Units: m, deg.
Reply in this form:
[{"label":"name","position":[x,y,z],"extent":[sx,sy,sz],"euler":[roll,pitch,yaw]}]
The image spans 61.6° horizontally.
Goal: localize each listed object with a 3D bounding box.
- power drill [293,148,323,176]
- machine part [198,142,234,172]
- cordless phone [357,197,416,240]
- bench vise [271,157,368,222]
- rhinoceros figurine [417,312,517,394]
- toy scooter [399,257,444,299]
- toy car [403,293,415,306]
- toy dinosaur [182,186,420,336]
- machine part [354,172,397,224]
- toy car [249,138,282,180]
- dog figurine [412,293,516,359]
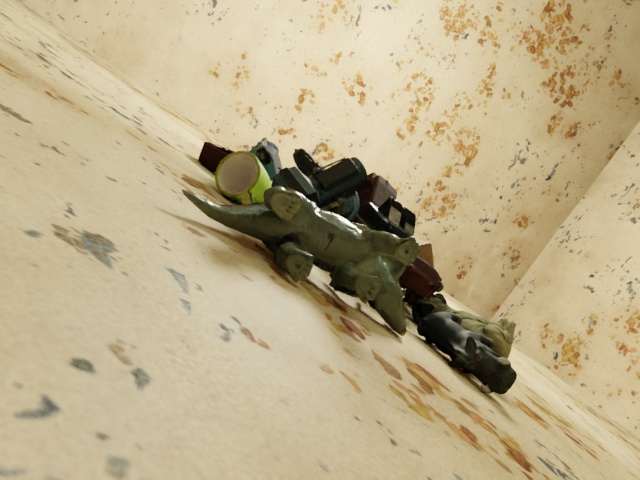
[{"label":"power drill","position":[-0.020,-0.128,1.381],"extent":[0.232,0.086,0.207],"euler":[47,-28,-15]},{"label":"machine part","position":[-0.203,-0.175,1.286],"extent":[0.179,0.056,0.179],"euler":[25,10,-5]},{"label":"cordless phone","position":[0.095,-0.022,1.119],"extent":[0.184,0.088,0.146],"euler":[-5,-21,37]},{"label":"bench vise","position":[-0.018,-0.045,0.958],"extent":[0.129,0.223,0.240],"euler":[41,-23,17]},{"label":"rhinoceros figurine","position":[0.252,0.186,0.917],"extent":[0.112,0.073,0.191],"euler":[32,6,-47]},{"label":"toy scooter","position":[0.180,0.074,1.056],"extent":[0.135,0.075,0.183],"euler":[31,-14,20]},{"label":"toy car","position":[0.212,0.114,1.253],"extent":[0.089,0.053,0.202],"euler":[-9,6,5]},{"label":"toy dinosaur","position":[-0.007,0.001,0.769],"extent":[0.404,0.131,0.192],"euler":[29,-6,-19]},{"label":"machine part","position":[0.110,-0.072,1.477],"extent":[0.087,0.201,0.201],"euler":[40,48,-22]},{"label":"toy car","position":[-0.133,-0.134,1.170],"extent":[0.109,0.103,0.161],"euler":[-74,152,-66]},{"label":"dog figurine","position":[0.269,0.181,1.059],"extent":[0.191,0.121,0.172],"euler":[21,0,7]}]
